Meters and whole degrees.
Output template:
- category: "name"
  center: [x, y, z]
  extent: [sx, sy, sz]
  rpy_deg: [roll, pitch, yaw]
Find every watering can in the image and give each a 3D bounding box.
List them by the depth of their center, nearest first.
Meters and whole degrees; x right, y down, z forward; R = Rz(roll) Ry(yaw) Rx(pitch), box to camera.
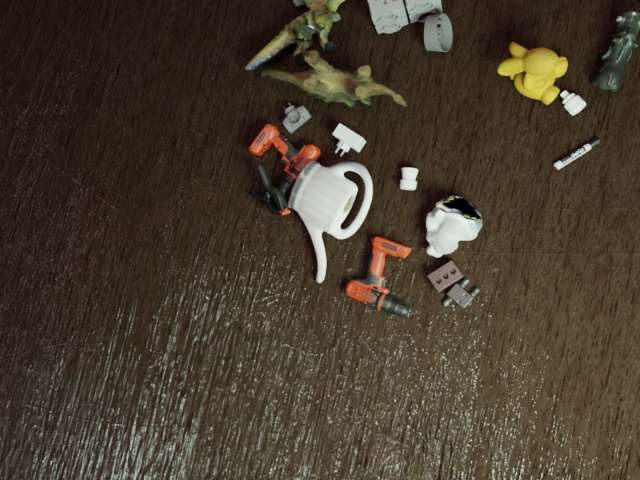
- category: "watering can"
  center: [0.004, -0.072, 1.432]
  extent: [0.226, 0.104, 0.344]
  rpy_deg: [33, 103, 18]

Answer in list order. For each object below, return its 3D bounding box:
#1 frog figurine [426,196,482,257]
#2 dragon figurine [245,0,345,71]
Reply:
- category: "frog figurine"
  center: [0.340, -0.029, 1.336]
  extent: [0.137, 0.126, 0.156]
  rpy_deg: [11, 128, 0]
- category: "dragon figurine"
  center: [-0.054, -0.666, 1.535]
  extent: [0.409, 0.120, 0.247]
  rpy_deg: [-16, 63, 13]
